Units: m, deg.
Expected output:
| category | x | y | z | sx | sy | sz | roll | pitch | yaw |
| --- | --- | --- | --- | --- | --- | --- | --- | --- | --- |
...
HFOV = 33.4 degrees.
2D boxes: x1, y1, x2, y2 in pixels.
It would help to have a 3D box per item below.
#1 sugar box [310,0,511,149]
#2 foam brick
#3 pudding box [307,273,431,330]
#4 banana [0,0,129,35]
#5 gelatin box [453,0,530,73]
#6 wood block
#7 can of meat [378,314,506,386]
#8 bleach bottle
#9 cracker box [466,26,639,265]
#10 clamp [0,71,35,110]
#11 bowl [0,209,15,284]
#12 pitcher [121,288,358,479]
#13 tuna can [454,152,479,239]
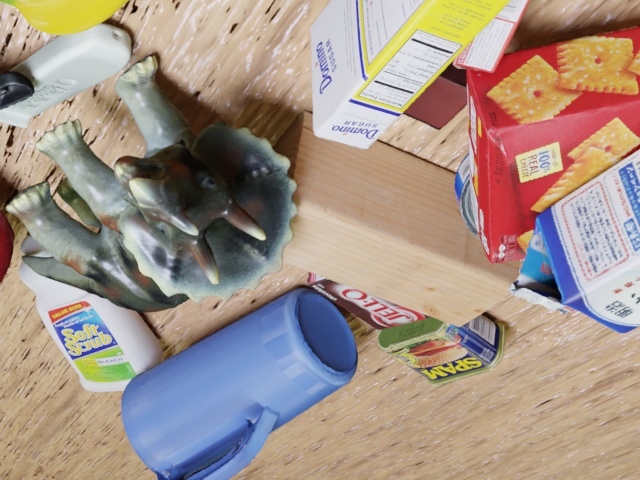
| category | x | y | z | sx | sy | sz | roll | pitch | yaw |
| --- | --- | --- | --- | --- | --- | --- | --- | --- | --- |
| sugar box | 0.053 | -0.138 | 0.622 | 0.048 | 0.093 | 0.176 | 12 | 148 | -23 |
| foam brick | 0.065 | -0.122 | 0.737 | 0.078 | 0.053 | 0.051 | 19 | 147 | -18 |
| pudding box | 0.058 | 0.042 | 1.016 | 0.090 | 0.039 | 0.113 | -19 | 138 | 39 |
| banana | -0.150 | -0.183 | 0.707 | 0.069 | 0.037 | 0.198 | 30 | 143 | -32 |
| gelatin box | 0.106 | -0.157 | 0.647 | 0.030 | 0.073 | 0.089 | 12 | 149 | -5 |
| wood block | 0.054 | -0.013 | 0.878 | 0.205 | 0.090 | 0.090 | 21 | 147 | -18 |
| can of meat | 0.121 | 0.098 | 1.075 | 0.083 | 0.057 | 0.102 | 34 | 141 | -31 |
| bleach bottle | -0.255 | 0.076 | 1.133 | 0.103 | 0.068 | 0.250 | -5 | 144 | 14 |
| cracker box | 0.211 | -0.066 | 0.723 | 0.213 | 0.072 | 0.164 | -10 | 147 | 3 |
| clamp | -0.321 | -0.070 | 0.834 | 0.210 | 0.164 | 0.036 | 18 | 172 | 36 |
| bowl | -0.326 | -0.021 | 0.959 | 0.162 | 0.055 | 0.162 | 41 | 157 | 21 |
| pitcher | -0.081 | 0.157 | 1.103 | 0.243 | 0.149 | 0.144 | -33 | 170 | 29 |
| tuna can | 0.149 | -0.039 | 0.832 | 0.086 | 0.034 | 0.086 | -2 | 121 | -3 |
